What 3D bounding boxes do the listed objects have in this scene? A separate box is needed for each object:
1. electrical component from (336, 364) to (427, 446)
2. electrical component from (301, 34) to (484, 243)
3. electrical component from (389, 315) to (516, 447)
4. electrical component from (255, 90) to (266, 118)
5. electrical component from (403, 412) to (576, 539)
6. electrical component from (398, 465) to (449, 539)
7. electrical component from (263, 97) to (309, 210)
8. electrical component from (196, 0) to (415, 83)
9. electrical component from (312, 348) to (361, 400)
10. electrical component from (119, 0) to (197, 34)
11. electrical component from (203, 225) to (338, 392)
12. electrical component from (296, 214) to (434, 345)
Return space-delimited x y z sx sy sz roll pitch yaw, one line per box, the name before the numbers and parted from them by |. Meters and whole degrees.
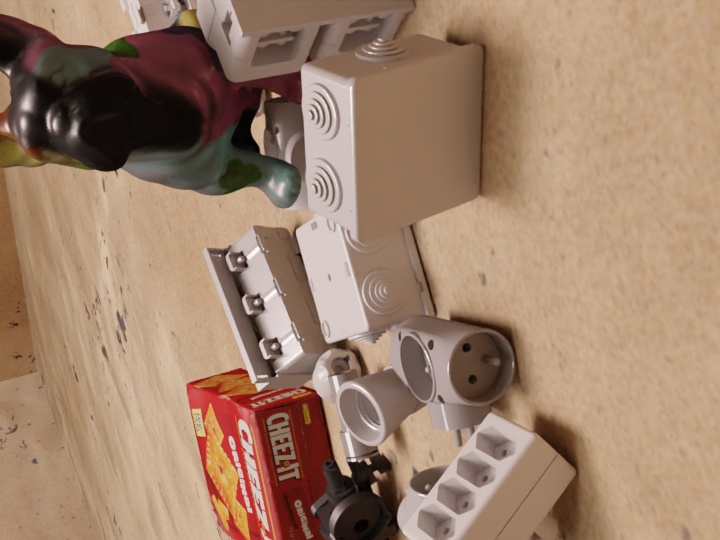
electrical component | 0.023 0.078 0.687 0.044 0.065 0.044 27 129 38
electrical component | 0.017 -0.073 0.570 0.048 0.100 0.099 29 131 44
electrical component | 0.056 0.069 0.632 0.077 0.044 0.079 9 112 66
electrical component | -0.110 -0.143 0.874 0.048 0.062 0.048 46 144 50
electrical component | 0.082 0.136 0.585 0.076 0.083 0.047 43 170 -24
electrical component | 0.050 0.166 0.706 0.079 0.043 0.077 22 124 63
electrical component | -0.037 -0.081 0.756 0.079 0.044 0.077 -144 44 -66
electrical component | -0.056 -0.210 0.647 0.186 0.105 0.060 69 157 16
electrical component | -0.020 0.085 0.837 0.061 0.035 0.035 115 136 -61
electrical component | -0.172 -0.223 0.971 0.121 0.063 0.078 69 157 17
electrical component | -0.069 0.029 0.869 0.063 0.079 0.121 -40 63 34
electrical component | 0.000 0.000 0.716 0.100 0.048 0.099 -25 80 67
